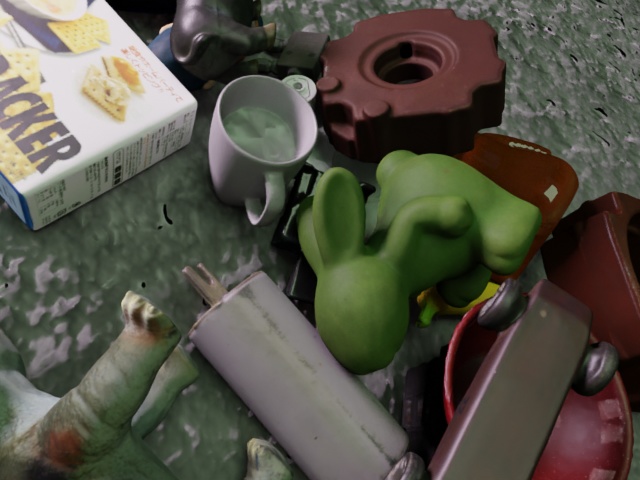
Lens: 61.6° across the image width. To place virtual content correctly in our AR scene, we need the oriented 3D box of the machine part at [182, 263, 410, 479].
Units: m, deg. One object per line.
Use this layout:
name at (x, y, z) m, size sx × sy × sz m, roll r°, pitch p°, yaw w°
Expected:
machine part at (-0.016, 0.109, 0.402) m, size 0.243 × 0.079 × 0.079 m, roll 47°, pitch 58°, yaw 5°

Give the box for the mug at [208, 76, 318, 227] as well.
mug at (-0.053, -0.062, 0.451) m, size 0.081 × 0.107 × 0.109 m, roll -10°, pitch 73°, yaw -25°

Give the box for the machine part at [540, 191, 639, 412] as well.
machine part at (0.324, 0.065, 0.534) m, size 0.201 × 0.087 × 0.201 m, roll 12°, pitch 60°, yaw -30°

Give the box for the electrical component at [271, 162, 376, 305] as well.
electrical component at (-0.001, -0.001, 0.474) m, size 0.075 × 0.048 × 0.119 m, roll 16°, pitch 78°, yaw -13°

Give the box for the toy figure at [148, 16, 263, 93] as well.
toy figure at (-0.104, -0.191, 0.525) m, size 0.154 × 0.058 × 0.064 m, roll -46°, pitch 131°, yaw -32°

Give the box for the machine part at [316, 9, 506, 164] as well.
machine part at (0.081, -0.146, 0.489) m, size 0.179 × 0.056 × 0.179 m, roll -6°, pitch 50°, yaw 8°

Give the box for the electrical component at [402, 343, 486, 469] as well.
electrical component at (0.130, 0.155, 0.450) m, size 0.115 × 0.058 × 0.134 m, roll 21°, pitch 59°, yaw -14°

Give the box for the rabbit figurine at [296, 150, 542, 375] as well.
rabbit figurine at (0.055, 0.012, 0.399) m, size 0.159 × 0.121 × 0.170 m, roll 44°, pitch 65°, yaw -1°

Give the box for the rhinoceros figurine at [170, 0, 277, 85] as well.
rhinoceros figurine at (-0.097, -0.223, 0.466) m, size 0.112 × 0.073 × 0.190 m, roll -1°, pitch 73°, yaw -22°

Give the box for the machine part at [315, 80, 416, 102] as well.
machine part at (0.054, -0.164, 0.582) m, size 0.139 × 0.039 × 0.084 m, roll -29°, pitch 67°, yaw -30°

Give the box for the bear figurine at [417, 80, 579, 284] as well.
bear figurine at (0.148, -0.065, 0.546) m, size 0.196 × 0.131 × 0.120 m, roll 28°, pitch 56°, yaw 14°

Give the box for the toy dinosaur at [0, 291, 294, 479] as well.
toy dinosaur at (-0.105, 0.176, 0.316) m, size 0.192 × 0.131 × 0.405 m, roll -42°, pitch 90°, yaw -20°

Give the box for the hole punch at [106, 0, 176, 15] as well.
hole punch at (-0.171, -0.283, 0.534) m, size 0.142 × 0.092 × 0.115 m, roll -10°, pitch 101°, yaw -28°

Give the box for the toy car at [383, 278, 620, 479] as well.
toy car at (0.113, 0.112, 0.333) m, size 0.089 × 0.053 × 0.202 m, roll 32°, pitch 63°, yaw 9°

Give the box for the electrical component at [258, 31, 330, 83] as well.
electrical component at (-0.017, -0.188, 0.556) m, size 0.094 × 0.021 × 0.063 m, roll 10°, pitch 57°, yaw 13°
